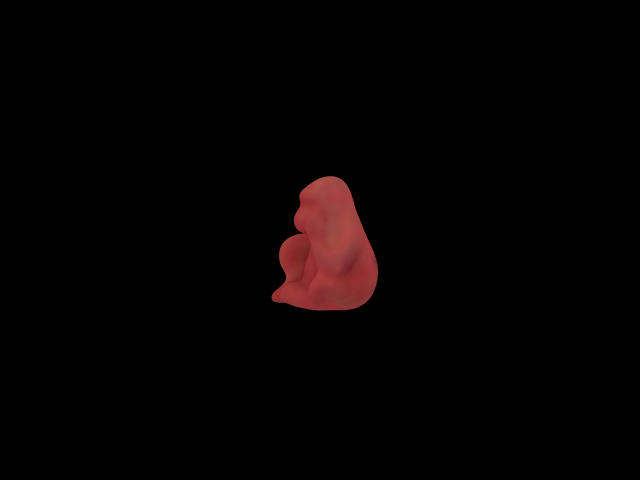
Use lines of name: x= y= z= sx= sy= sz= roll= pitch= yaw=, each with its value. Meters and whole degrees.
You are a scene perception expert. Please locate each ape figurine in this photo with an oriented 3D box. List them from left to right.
ape figurine: x=0.004 y=0.001 z=0.400 sx=0.076 sy=0.092 sz=0.077 roll=-1 pitch=11 yaw=-7
